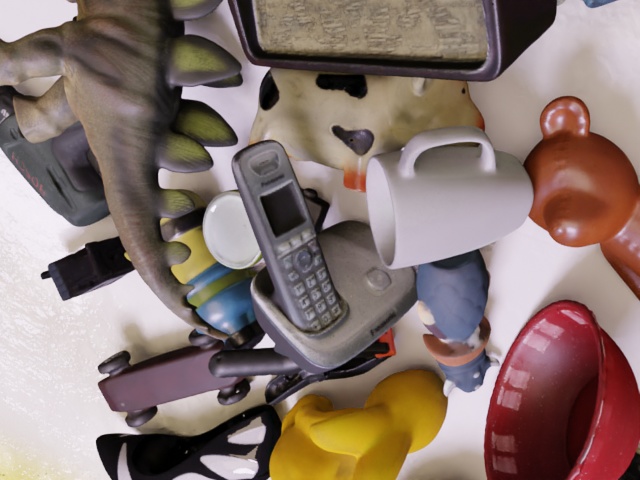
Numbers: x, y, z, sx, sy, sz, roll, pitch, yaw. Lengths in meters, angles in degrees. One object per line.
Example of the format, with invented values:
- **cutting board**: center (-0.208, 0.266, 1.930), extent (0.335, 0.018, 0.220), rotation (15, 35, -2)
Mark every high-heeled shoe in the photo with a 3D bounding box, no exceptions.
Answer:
- **high-heeled shoe**: center (-0.157, 0.225, 0.614), extent (0.249, 0.086, 0.145), rotation (13, 103, 17)

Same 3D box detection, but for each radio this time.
- **radio**: center (0.027, -0.184, 0.350), extent (0.230, 0.073, 0.130), rotation (18, 139, 40)

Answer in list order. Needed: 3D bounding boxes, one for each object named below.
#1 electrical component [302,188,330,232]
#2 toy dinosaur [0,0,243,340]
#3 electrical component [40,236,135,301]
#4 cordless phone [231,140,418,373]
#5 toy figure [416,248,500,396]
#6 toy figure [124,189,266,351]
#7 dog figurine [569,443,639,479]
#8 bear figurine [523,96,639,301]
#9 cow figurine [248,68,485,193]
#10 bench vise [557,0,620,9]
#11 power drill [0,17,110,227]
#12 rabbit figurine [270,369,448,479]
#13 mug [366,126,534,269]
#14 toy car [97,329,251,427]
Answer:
- **electrical component**: center (-0.019, -0.020, 0.523), extent (0.094, 0.021, 0.063), rotation (31, 112, 17)
- **toy dinosaur**: center (-0.166, -0.146, 0.455), extent (0.199, 0.105, 0.471), rotation (-6, 84, -7)
- **electrical component**: center (-0.271, 0.036, 0.622), extent (0.119, 0.075, 0.047), rotation (-25, 90, 23)
- **cordless phone**: center (0.000, -0.002, 0.441), extent (0.089, 0.146, 0.184), rotation (2, 116, 48)
- **toy figure**: center (0.116, 0.067, 0.450), extent (0.064, 0.058, 0.154), rotation (-8, 127, 10)
- **toy figure**: center (-0.117, 0.030, 0.549), extent (0.089, 0.082, 0.180), rotation (-41, 79, 15)
- **dog figurine**: center (0.211, 0.260, 0.452), extent (0.190, 0.121, 0.172), rotation (-49, 38, 47)
- **bear figurine**: center (0.214, 0.001, 0.365), extent (0.196, 0.132, 0.120), rotation (32, 141, 8)
- **cow figurine**: center (0.039, -0.107, 0.446), extent (0.195, 0.085, 0.127), rotation (18, 115, 21)
- **bench vise**: center (0.251, -0.138, 0.310), extent (0.224, 0.129, 0.240), rotation (-10, 82, 11)
- **power drill**: center (-0.280, -0.144, 0.583), extent (0.207, 0.086, 0.232), rotation (-35, 87, 23)
- **rabbit figurine**: center (0.037, 0.176, 0.487), extent (0.173, 0.162, 0.122), rotation (-37, 73, 9)
- **mug**: center (0.093, -0.037, 0.380), extent (0.107, 0.081, 0.109), rotation (-9, 136, -9)
- **toy car**: center (-0.168, 0.154, 0.614), extent (0.202, 0.053, 0.089), rotation (-20, 103, 23)
